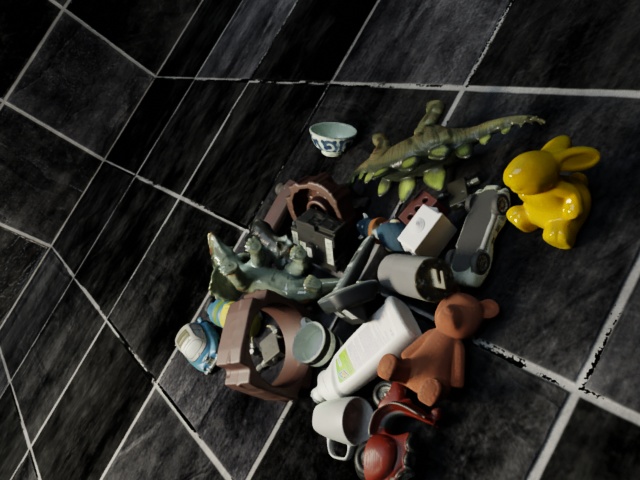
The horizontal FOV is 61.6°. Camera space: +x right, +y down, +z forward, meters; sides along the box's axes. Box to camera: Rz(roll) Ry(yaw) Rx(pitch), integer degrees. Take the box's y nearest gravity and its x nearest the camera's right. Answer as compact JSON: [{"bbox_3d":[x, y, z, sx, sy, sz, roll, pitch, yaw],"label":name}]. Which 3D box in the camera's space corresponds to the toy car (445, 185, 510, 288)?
[{"bbox_3d":[0.288,-0.009,0.973,0.074,0.056,0.201,3,65,54],"label":"toy car"}]

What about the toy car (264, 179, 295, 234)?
[{"bbox_3d":[-0.110,-0.064,1.422,0.089,0.053,0.202,31,92,47],"label":"toy car"}]

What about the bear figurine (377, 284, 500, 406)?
[{"bbox_3d":[0.202,0.165,0.886,0.120,0.131,0.195,28,91,37],"label":"bear figurine"}]

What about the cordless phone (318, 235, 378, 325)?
[{"bbox_3d":[0.077,0.067,1.048,0.184,0.089,0.146,-62,4,-15],"label":"cordless phone"}]

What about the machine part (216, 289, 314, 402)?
[{"bbox_3d":[-0.105,0.218,1.103,0.087,0.201,0.201,-17,53,42],"label":"machine part"}]

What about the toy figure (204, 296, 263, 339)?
[{"bbox_3d":[-0.216,0.192,1.335,0.180,0.082,0.089,7,89,40],"label":"toy figure"}]

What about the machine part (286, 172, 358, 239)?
[{"bbox_3d":[0.004,-0.069,1.224,0.179,0.179,0.056,-2,29,45],"label":"machine part"}]

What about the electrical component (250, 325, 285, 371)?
[{"bbox_3d":[-0.117,0.241,1.224,0.102,0.045,0.078,-37,41,22],"label":"electrical component"}]

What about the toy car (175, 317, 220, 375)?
[{"bbox_3d":[-0.315,0.265,1.369,0.109,0.102,0.162,-54,37,4],"label":"toy car"}]

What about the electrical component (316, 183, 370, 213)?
[{"bbox_3d":[0.055,-0.093,1.265,0.119,0.047,0.075,-1,50,48],"label":"electrical component"}]

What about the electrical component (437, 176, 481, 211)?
[{"bbox_3d":[0.277,-0.089,1.064,0.094,0.021,0.063,-23,50,34],"label":"electrical component"}]

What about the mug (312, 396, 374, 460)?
[{"bbox_3d":[0.036,0.340,0.980,0.107,0.081,0.109,-16,67,51],"label":"mug"}]

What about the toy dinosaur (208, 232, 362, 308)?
[{"bbox_3d":[-0.095,0.097,1.211,0.405,0.192,0.131,18,61,8],"label":"toy dinosaur"}]

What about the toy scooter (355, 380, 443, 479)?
[{"bbox_3d":[0.135,0.321,0.888,0.135,0.075,0.184,-8,54,42],"label":"toy scooter"}]

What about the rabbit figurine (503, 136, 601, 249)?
[{"bbox_3d":[0.365,-0.086,0.853,0.162,0.173,0.122,-51,35,13],"label":"rabbit figurine"}]

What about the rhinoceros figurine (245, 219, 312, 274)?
[{"bbox_3d":[-0.099,0.022,1.304,0.190,0.073,0.112,40,126,23],"label":"rhinoceros figurine"}]

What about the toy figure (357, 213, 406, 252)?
[{"bbox_3d":[0.135,-0.014,1.133,0.064,0.057,0.155,-55,33,-8],"label":"toy figure"}]

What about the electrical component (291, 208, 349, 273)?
[{"bbox_3d":[-0.002,-0.004,1.193,0.134,0.114,0.058,24,45,31],"label":"electrical component"}]

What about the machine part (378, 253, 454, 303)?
[{"bbox_3d":[0.169,0.066,0.975,0.079,0.079,0.243,-62,15,-7],"label":"machine part"}]

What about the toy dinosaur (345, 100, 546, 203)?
[{"bbox_3d":[0.220,-0.178,1.086,0.472,0.105,0.198,-23,36,39],"label":"toy dinosaur"}]
